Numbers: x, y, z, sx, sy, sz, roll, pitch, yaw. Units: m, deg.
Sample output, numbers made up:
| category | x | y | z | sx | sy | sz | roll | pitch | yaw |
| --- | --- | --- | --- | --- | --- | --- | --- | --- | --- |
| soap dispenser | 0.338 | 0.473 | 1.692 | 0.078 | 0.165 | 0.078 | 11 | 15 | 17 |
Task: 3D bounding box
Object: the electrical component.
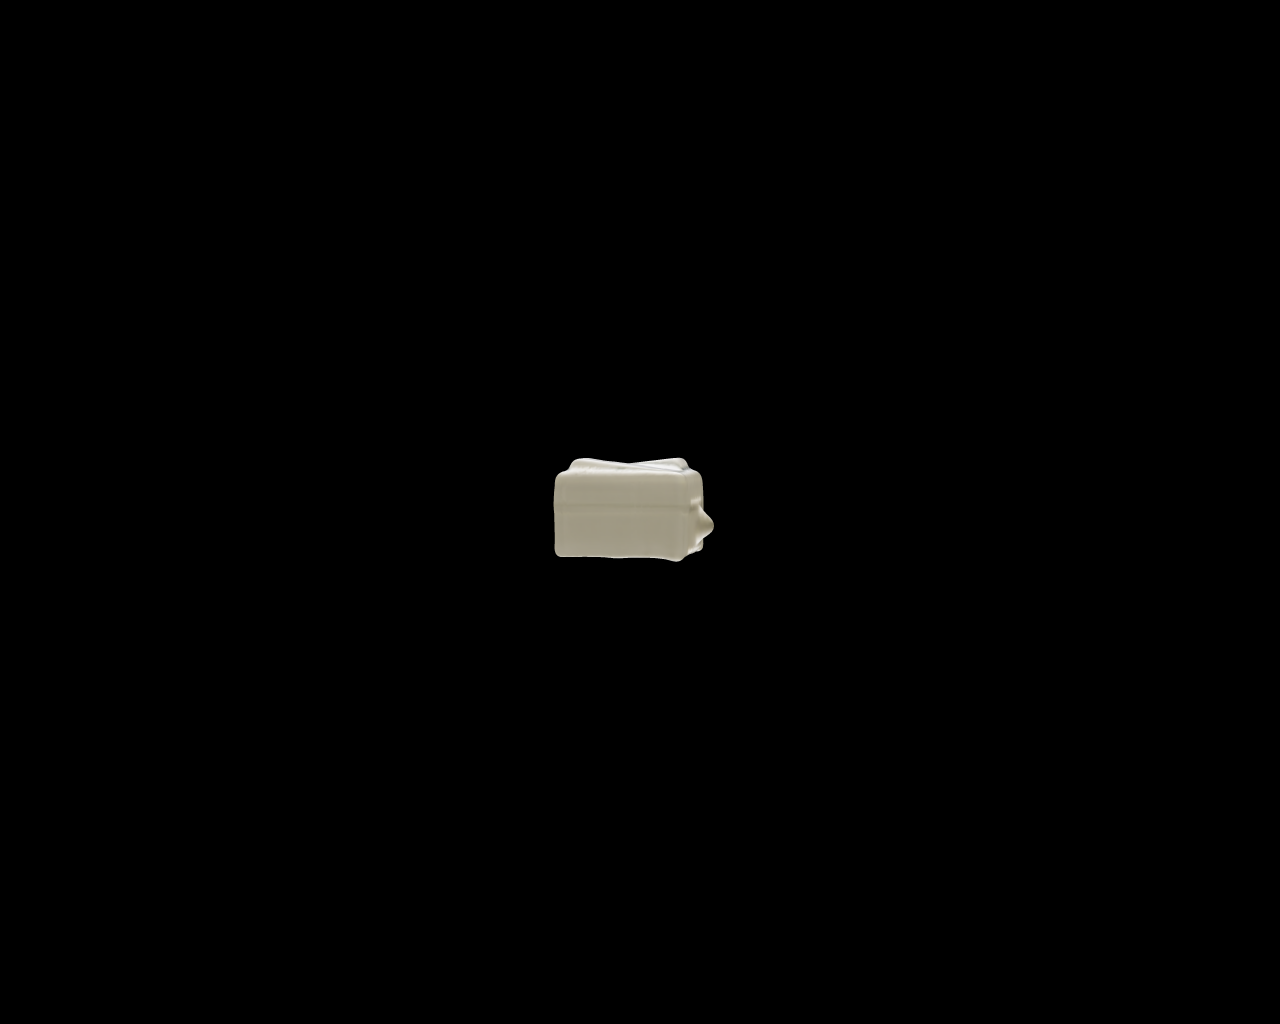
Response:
| category | x | y | z | sx | sy | sz | roll | pitch | yaw |
| --- | --- | --- | --- | --- | --- | --- | --- | --- | --- |
| electrical component | 0.001 | -0.003 | 0.650 | 0.096 | 0.061 | 0.062 | 1 | 4 | 15 |
